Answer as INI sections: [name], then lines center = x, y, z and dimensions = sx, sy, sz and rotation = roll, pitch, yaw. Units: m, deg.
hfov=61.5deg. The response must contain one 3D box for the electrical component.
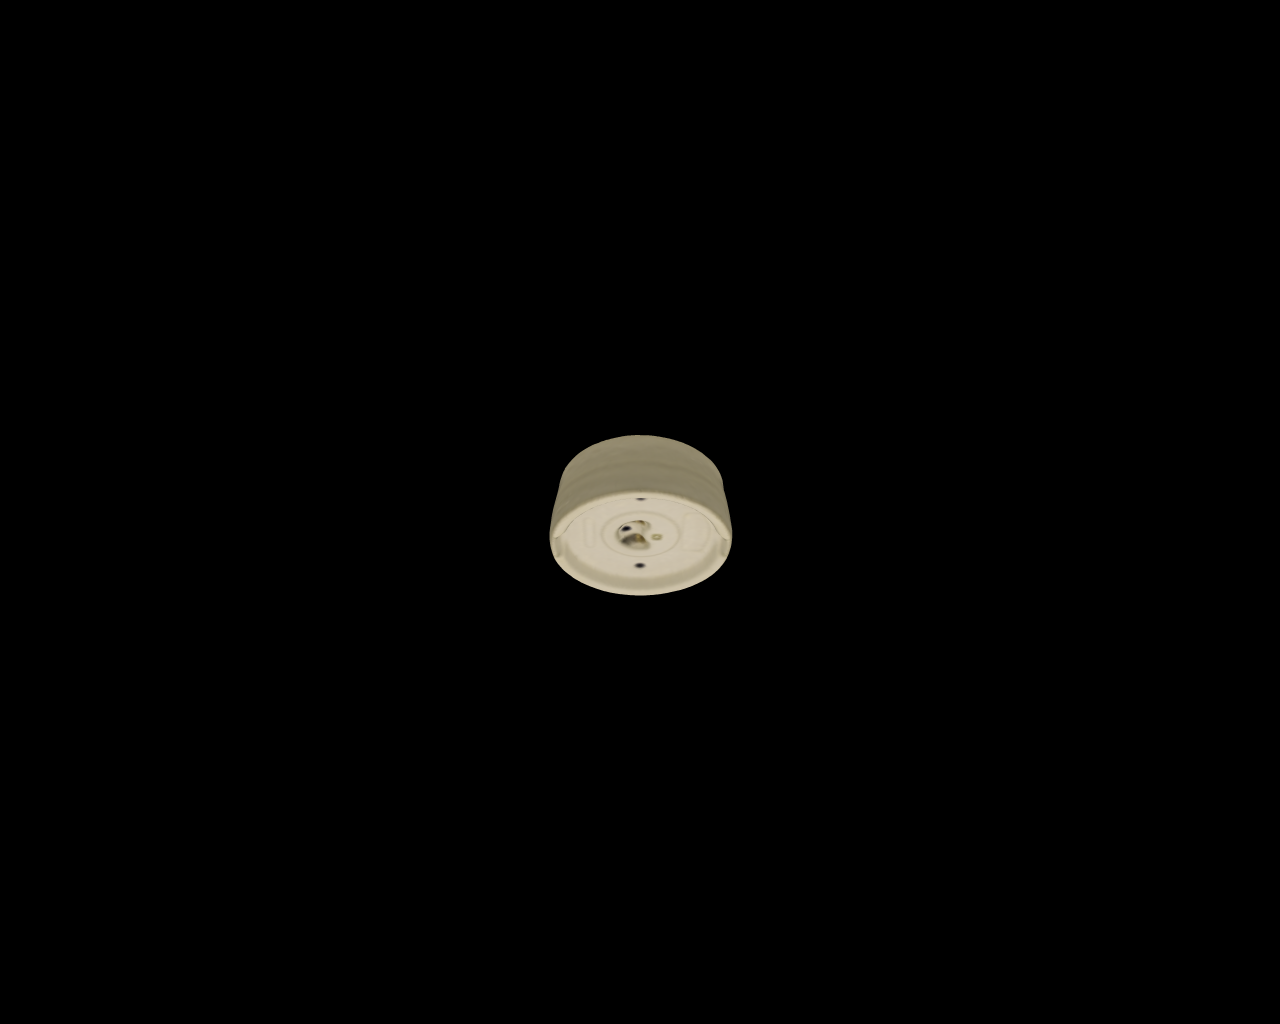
[electrical component]
center = 0.001, -0.003, 0.650
dimensions = 0.108, 0.060, 0.108
rotation = 0, -37, 0
